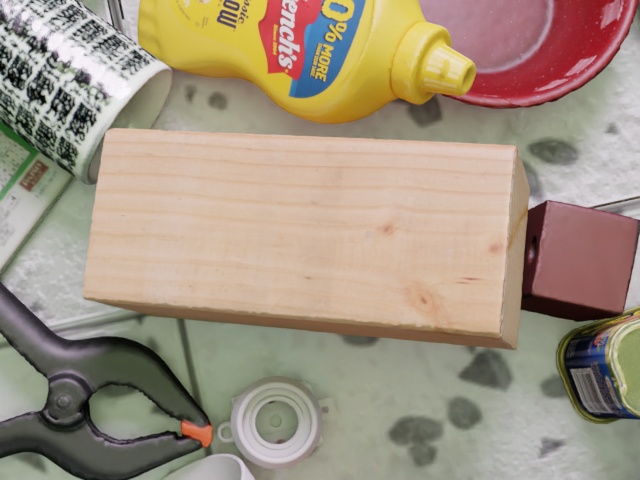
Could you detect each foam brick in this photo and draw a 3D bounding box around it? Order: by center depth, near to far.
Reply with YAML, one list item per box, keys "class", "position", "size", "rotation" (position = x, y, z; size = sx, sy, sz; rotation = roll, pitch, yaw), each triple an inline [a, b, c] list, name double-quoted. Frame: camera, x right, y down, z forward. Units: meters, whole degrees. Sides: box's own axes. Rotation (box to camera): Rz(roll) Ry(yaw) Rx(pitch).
- class: "foam brick"
  position: [0.134, 0.014, 0.586]
  size: [0.051, 0.078, 0.053]
  rotation: [13, 81, -3]

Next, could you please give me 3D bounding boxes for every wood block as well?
- class: "wood block"
  position: [-0.004, 0.000, 0.544]
  size: [0.206, 0.090, 0.090]
  rotation: [4, 81, 16]

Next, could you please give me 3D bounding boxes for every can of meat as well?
- class: "can of meat"
  position: [0.190, 0.062, 0.578]
  size: [0.102, 0.084, 0.057]
  rotation: [-19, 84, -6]

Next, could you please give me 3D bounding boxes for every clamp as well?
- class: "clamp"
  position: [-0.141, 0.076, 0.580]
  size: [0.171, 0.039, 0.120]
  rotation: [6, 92, -8]

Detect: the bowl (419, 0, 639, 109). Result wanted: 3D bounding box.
- class: "bowl"
  position: [0.098, -0.148, 0.619]
  size: [0.162, 0.055, 0.162]
  rotation: [0, 81, -3]

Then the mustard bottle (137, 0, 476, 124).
- class: "mustard bottle"
  position: [-0.005, -0.115, 0.568]
  size: [0.192, 0.058, 0.096]
  rotation: [24, 98, 25]
